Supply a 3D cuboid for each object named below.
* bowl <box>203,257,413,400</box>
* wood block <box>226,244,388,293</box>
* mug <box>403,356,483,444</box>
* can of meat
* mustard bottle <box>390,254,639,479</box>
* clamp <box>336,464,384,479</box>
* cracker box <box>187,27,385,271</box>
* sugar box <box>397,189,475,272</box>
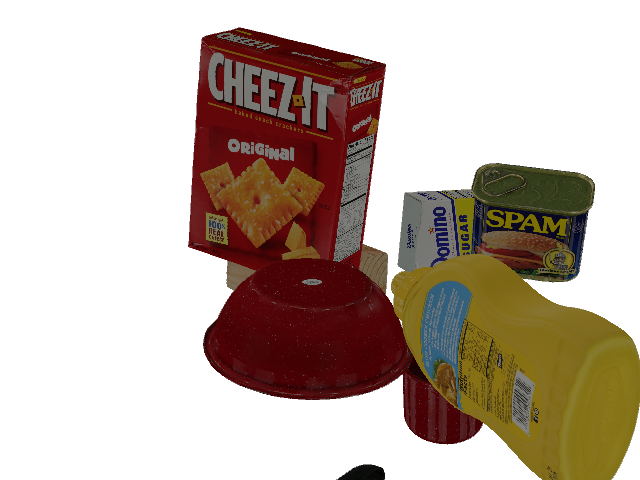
[{"bbox_3d":[-0.008,0.056,0.807,0.162,0.055,0.162,2,23,-1],"label":"bowl"},{"bbox_3d":[-0.020,0.037,1.270,0.090,0.090,0.206,-9,19,-35],"label":"wood block"},{"bbox_3d":[0.131,0.142,1.071,0.093,0.081,0.117,21,39,34],"label":"mug"},{"bbox_3d":[0.182,-0.014,0.930,0.102,0.084,0.057,8,41,13],"label":"can of meat"},{"bbox_3d":[0.100,0.062,0.631,0.058,0.096,0.192,-13,27,-27],"label":"mustard bottle"},{"bbox_3d":[-0.042,0.199,0.633,0.210,0.036,0.164,-5,28,1],"label":"clamp"},{"bbox_3d":[-0.037,-0.074,0.998,0.164,0.214,0.072,19,27,26],"label":"cracker box"},{"bbox_3d":[0.180,-0.013,1.253,0.176,0.093,0.048,-6,21,-26],"label":"sugar box"}]
